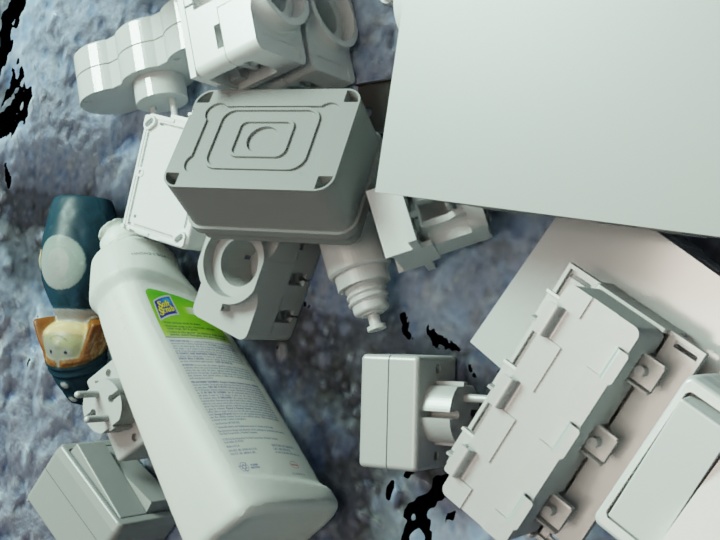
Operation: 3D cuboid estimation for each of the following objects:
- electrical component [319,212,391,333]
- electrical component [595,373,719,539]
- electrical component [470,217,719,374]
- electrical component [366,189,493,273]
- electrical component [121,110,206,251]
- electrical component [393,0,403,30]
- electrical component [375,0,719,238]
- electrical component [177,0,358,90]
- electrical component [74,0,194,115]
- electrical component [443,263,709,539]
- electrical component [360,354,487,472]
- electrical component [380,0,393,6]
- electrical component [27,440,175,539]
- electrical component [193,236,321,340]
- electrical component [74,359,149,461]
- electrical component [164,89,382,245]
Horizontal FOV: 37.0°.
[{"bbox_3d":[0.000,0.000,0.666,0.040,0.040,0.078,-24,74,29],"label":"electrical component"},{"bbox_3d":[0.151,0.100,0.473,0.062,0.061,0.096,37,106,29],"label":"electrical component"},{"bbox_3d":[0.164,0.052,0.543,0.186,0.060,0.105,42,108,28],"label":"electrical component"},{"bbox_3d":[0.043,-0.031,0.624,0.064,0.081,0.042,-17,77,8],"label":"electrical component"},{"bbox_3d":[-0.111,-0.064,0.730,0.062,0.061,0.096,17,96,33],"label":"electrical component"},{"bbox_3d":[0.057,-0.156,0.626,0.057,0.058,0.078,6,49,37],"label":"electrical component"},{"bbox_3d":[0.106,-0.076,0.512,0.186,0.060,0.105,11,94,37],"label":"electrical component"},{"bbox_3d":[-0.065,-0.207,0.686,0.060,0.105,0.186,-18,76,30],"label":"electrical component"},{"bbox_3d":[-0.143,-0.135,0.762,0.138,0.052,0.073,-17,77,31],"label":"electrical component"},{"bbox_3d":[0.095,0.068,0.511,0.079,0.063,0.121,38,106,30],"label":"electrical component"},{"bbox_3d":[0.044,0.083,0.626,0.077,0.047,0.065,-1,86,33],"label":"electrical component"},{"bbox_3d":[0.025,-0.240,0.658,0.109,0.056,0.108,-35,68,26],"label":"electrical component"},{"bbox_3d":[-0.183,0.159,0.759,0.096,0.062,0.061,44,109,28],"label":"electrical component"},{"bbox_3d":[-0.067,-0.003,0.700,0.050,0.056,0.089,25,100,32],"label":"electrical component"},{"bbox_3d":[-0.165,0.093,0.744,0.047,0.077,0.065,-37,67,25],"label":"electrical component"},{"bbox_3d":[-0.049,-0.061,0.645,0.113,0.057,0.078,3,58,22],"label":"electrical component"}]
